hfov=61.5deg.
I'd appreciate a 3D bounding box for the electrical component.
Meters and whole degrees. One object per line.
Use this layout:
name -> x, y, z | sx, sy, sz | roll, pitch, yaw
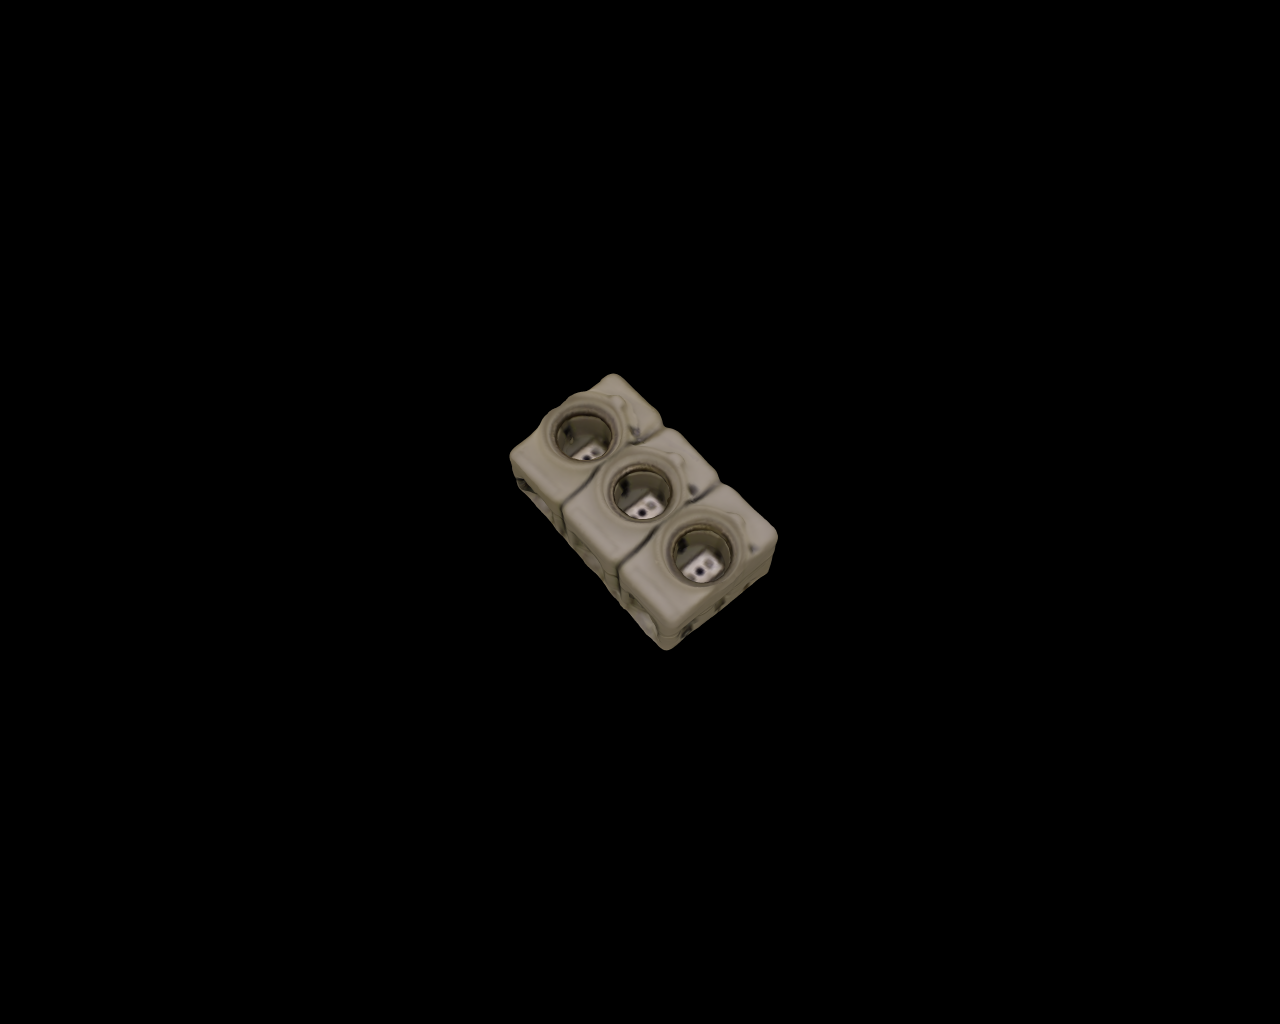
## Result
electrical component -> 0.001, -0.003, 0.650 | 0.089, 0.150, 0.061 | -38, -20, -16
